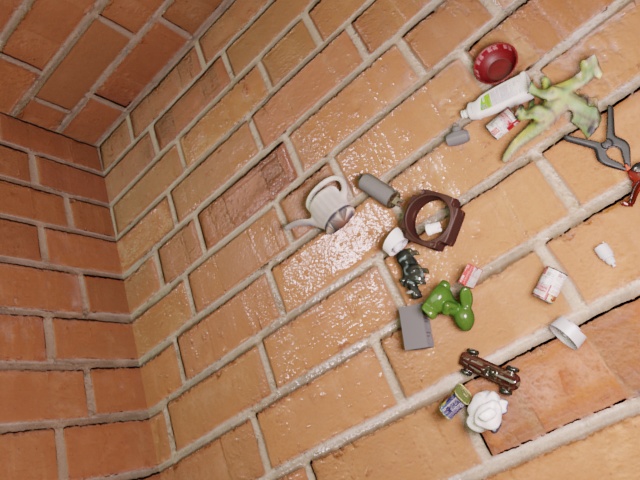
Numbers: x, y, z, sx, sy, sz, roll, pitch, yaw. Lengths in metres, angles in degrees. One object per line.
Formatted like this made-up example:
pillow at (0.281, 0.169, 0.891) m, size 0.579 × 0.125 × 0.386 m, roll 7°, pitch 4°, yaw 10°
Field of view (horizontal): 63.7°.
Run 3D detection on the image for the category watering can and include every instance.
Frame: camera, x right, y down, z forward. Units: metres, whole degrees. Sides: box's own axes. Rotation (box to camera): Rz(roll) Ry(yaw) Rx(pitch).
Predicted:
watering can at (0.007, -0.109, 2.160) m, size 0.103 × 0.344 × 0.228 m, roll 21°, pitch 26°, yaw -53°

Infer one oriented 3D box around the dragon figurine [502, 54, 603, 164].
dragon figurine at (0.784, -0.408, 1.683) m, size 0.245 × 0.407 × 0.122 m, roll 26°, pitch 12°, yaw 30°

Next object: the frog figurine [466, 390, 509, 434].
frog figurine at (0.502, 0.530, 1.580) m, size 0.158 × 0.136 × 0.125 m, roll 19°, pitch 24°, yaw -51°
